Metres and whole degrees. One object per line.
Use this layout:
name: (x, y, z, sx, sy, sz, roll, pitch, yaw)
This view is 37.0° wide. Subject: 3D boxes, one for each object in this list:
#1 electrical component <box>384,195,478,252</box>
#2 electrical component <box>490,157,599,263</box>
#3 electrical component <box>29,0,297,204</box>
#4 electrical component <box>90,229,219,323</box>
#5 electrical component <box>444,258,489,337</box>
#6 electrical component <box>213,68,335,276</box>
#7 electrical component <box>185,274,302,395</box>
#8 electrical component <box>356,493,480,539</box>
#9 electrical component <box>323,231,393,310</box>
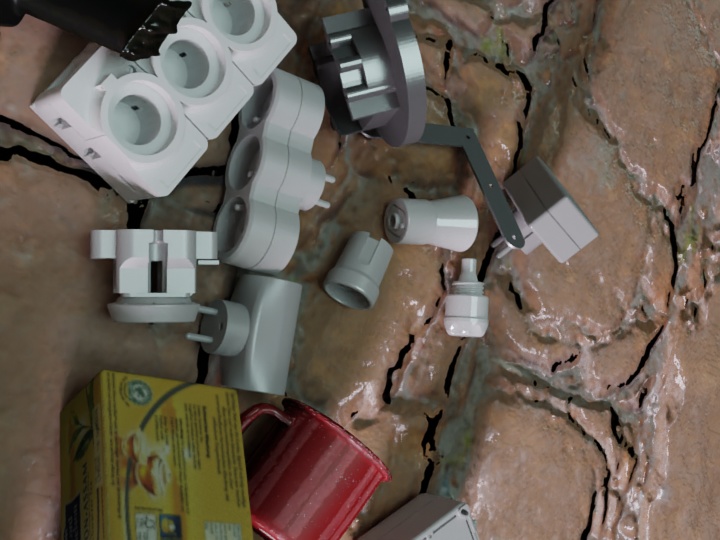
electrical component: (0.052, -0.037, 0.822, 0.065, 0.044, 0.044, 1, 89, -31)
electrical component: (0.138, -0.038, 0.868, 0.076, 0.083, 0.047, -39, 117, 12)
electrical component: (-0.120, -0.128, 0.687, 0.089, 0.062, 0.150, 47, 65, -25)
electrical component: (-0.130, 0.004, 0.679, 0.078, 0.058, 0.057, 0, 89, -16)
electrical component: (0.085, 0.022, 0.848, 0.035, 0.035, 0.061, 8, 83, -35)
electrical component: (-0.049, -0.063, 0.743, 0.074, 0.052, 0.138, 17, 79, -34)
electrical component: (-0.081, 0.041, 0.724, 0.079, 0.043, 0.077, 14, 82, -35)
electrical component: (0.047, 0.211, 0.802, 0.096, 0.061, 0.061, -28, 105, -32)
electrical component: (0.000, 0.000, 0.786, 0.040, 0.040, 0.046, 39, 63, -29)
